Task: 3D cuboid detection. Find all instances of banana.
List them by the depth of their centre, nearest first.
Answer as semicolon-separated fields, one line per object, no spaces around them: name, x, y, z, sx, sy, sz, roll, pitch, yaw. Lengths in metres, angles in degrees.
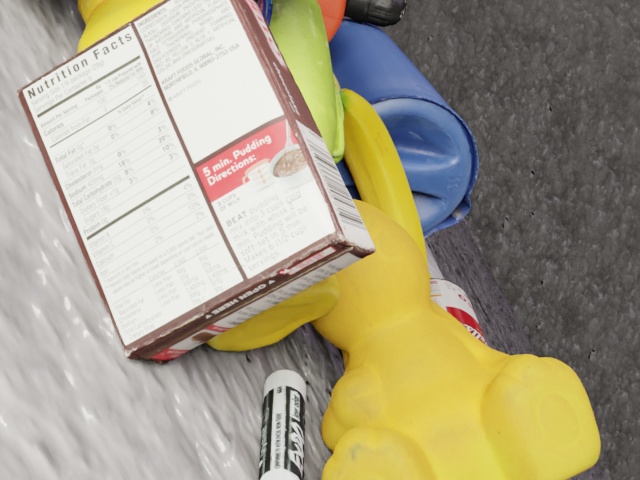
banana;0.042;-0.036;0.794;0.198;0.037;0.069;65;32;-25

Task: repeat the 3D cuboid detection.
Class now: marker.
marker;-0.015;0.088;0.423;0.020;0.020;0.121;58;10;-18

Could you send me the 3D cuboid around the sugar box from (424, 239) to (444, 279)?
sugar box;0.079;0.015;1.006;0.093;0.048;0.176;50;12;-46

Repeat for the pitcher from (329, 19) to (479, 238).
pitcher;0.034;-0.113;0.929;0.243;0.145;0.149;-109;-171;-59

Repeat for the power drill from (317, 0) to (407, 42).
power drill;-0.013;-0.214;0.912;0.184;0.057;0.187;17;19;-3

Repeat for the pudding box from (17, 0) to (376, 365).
pudding box;-0.046;-0.026;0.378;0.113;0.090;0.039;65;13;18

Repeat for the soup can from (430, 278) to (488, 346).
soup can;0.095;0.081;0.838;0.068;0.068;0.102;57;11;-22

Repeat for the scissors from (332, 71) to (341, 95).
scissors;-0.049;-0.167;0.664;0.201;0.016;0.096;49;19;-29

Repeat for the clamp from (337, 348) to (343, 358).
clamp;-0.004;0.001;0.655;0.171;0.039;0.120;51;12;-13

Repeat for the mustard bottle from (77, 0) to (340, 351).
mustard bottle;-0.058;-0.048;0.465;0.192;0.058;0.096;63;11;13

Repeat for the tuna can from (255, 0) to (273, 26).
tuna can;-0.068;-0.121;0.537;0.086;0.086;0.033;63;9;7
